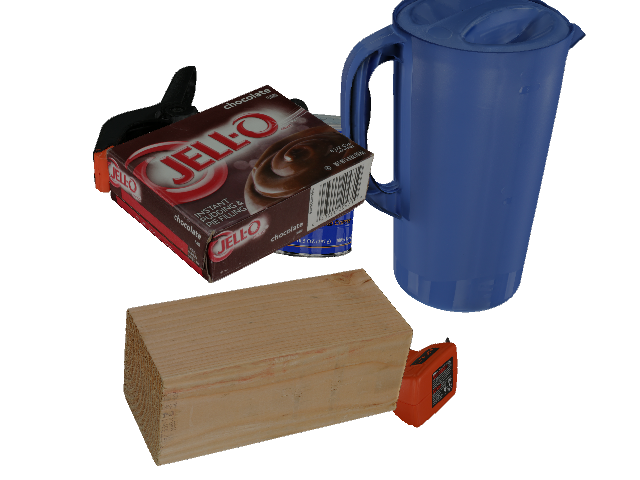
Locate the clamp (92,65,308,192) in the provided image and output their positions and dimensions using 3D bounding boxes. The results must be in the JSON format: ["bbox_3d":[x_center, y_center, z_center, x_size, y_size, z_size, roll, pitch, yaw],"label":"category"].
[{"bbox_3d":[-0.105,-0.084,0.766,0.120,0.039,0.171,21,34,38],"label":"clamp"}]

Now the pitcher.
[{"bbox_3d":[0.107,-0.066,0.840,0.149,0.243,0.144,16,35,22],"label":"pitcher"}]

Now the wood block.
[{"bbox_3d":[-0.044,0.097,0.848,0.205,0.090,0.091,-9,36,-25],"label":"wood block"}]

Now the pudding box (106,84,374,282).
[{"bbox_3d":[-0.043,-0.034,0.568,0.113,0.039,0.090,-26,49,-34],"label":"pudding box"}]

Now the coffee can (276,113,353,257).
[{"bbox_3d":[-0.012,-0.061,1.140,0.103,0.140,0.103,4,12,-1],"label":"coffee can"}]

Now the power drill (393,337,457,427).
[{"bbox_3d":[0.022,0.125,1.016,0.188,0.057,0.184,9,20,29],"label":"power drill"}]
